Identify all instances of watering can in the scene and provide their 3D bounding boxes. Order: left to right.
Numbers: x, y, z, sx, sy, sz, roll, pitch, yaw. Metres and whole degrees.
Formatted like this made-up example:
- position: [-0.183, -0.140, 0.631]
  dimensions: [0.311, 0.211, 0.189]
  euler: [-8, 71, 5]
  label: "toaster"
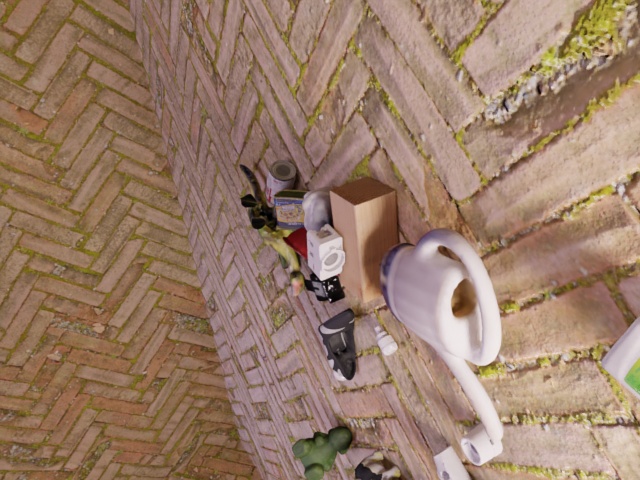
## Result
- position: [0.198, 0.136, 0.820]
  dimensions: [0.226, 0.105, 0.342]
  euler: [25, 130, 59]
  label: "watering can"

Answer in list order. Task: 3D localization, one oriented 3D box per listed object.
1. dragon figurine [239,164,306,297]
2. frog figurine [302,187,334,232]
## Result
- position: [-0.129, -0.016, 1.425]
  dimensions: [0.237, 0.122, 0.419]
  euler: [83, 164, -46]
  label: "dragon figurine"
- position: [0.003, -0.054, 1.071]
  dimensions: [0.161, 0.123, 0.135]
  euler: [34, 171, 39]
  label: "frog figurine"
